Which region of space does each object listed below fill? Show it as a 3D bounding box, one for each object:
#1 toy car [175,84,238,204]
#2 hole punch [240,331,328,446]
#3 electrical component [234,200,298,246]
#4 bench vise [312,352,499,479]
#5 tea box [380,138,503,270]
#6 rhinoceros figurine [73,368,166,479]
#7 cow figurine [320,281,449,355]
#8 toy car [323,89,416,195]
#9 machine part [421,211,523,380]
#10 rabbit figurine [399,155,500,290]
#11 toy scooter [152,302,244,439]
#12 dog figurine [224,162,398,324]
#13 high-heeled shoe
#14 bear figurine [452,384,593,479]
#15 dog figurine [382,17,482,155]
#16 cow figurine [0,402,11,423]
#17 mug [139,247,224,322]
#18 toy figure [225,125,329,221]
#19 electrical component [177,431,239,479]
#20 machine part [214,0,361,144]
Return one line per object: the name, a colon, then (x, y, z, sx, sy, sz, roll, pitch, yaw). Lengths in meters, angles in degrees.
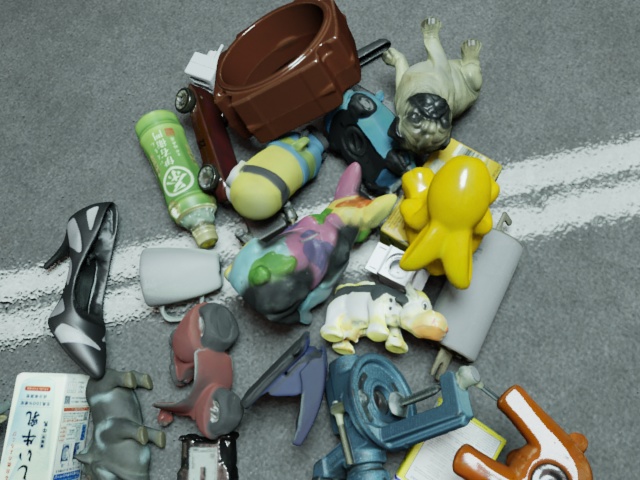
toy car: (-0.162, -0.143, 0.807, 0.053, 0.089, 0.202, -34, 68, 31)
hole punch: (-0.027, 0.183, 0.676, 0.092, 0.142, 0.116, 41, 86, 6)
electrical component: (-0.078, -0.030, 0.786, 0.102, 0.045, 0.078, -25, 74, -2)
bench vise: (0.086, 0.219, 0.624, 0.240, 0.128, 0.224, -35, 37, 32)
tea box: (0.168, -0.048, 0.753, 0.098, 0.068, 0.169, 34, 81, 14)
rhinoceros figurine: (-0.270, 0.262, 0.706, 0.112, 0.073, 0.190, -12, 73, 1)
cow figurine: (0.086, 0.093, 0.696, 0.167, 0.068, 0.098, -10, 49, 31)
toy car: (0.088, -0.150, 0.778, 0.103, 0.109, 0.162, -34, 79, -31)
machine part: (0.201, 0.070, 0.709, 0.079, 0.079, 0.243, 26, 79, 13)
rabbit figurine: (0.145, -0.030, 0.626, 0.122, 0.173, 0.162, 20, 73, 6)
toy scooter: (-0.170, 0.179, 0.718, 0.135, 0.075, 0.184, -29, 55, 26)
dog figurine: (-0.001, -0.002, 0.708, 0.109, 0.191, 0.219, 42, 97, 22)
high-heeled shoe: (-0.309, 0.061, 0.758, 0.145, 0.086, 0.249, -38, 63, 1)
bear figurine: (0.238, 0.255, 0.603, 0.132, 0.195, 0.120, 38, 85, 28)
dog figurine: (0.168, -0.180, 0.743, 0.172, 0.121, 0.190, 14, 60, -25)
cow figurine: (-0.488, 0.225, 0.704, 0.127, 0.085, 0.195, -49, 41, -13)
mug: (-0.190, 0.059, 0.758, 0.107, 0.081, 0.109, -8, 93, -3)
toy figure: (-0.054, -0.098, 0.757, 0.089, 0.082, 0.180, 17, 43, 41)
electrical component: (-0.143, 0.310, 0.691, 0.075, 0.047, 0.119, -7, 74, 5)
machine part: (-0.050, -0.250, 0.768, 0.201, 0.087, 0.201, -22, 47, 18)
